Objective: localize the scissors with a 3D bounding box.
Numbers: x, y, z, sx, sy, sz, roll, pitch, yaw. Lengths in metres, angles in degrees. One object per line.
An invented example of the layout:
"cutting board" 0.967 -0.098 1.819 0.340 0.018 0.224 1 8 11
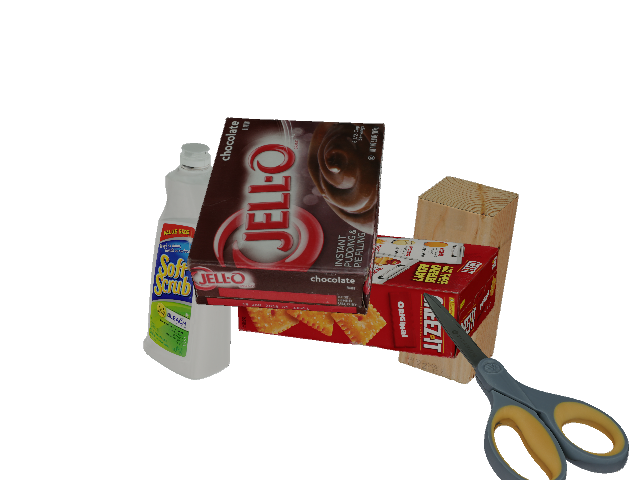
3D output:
"scissors" 0.132 0.092 0.694 0.096 0.016 0.202 -1 33 -6

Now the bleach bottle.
"bleach bottle" -0.139 0.017 1.128 0.103 0.251 0.067 25 32 38

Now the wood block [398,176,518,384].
"wood block" 0.156 0.044 1.215 0.090 0.206 0.090 16 26 24

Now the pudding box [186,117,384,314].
"pudding box" -0.015 -0.015 0.561 0.090 0.039 0.113 3 45 6

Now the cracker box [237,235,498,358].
"cracker box" 0.049 0.047 1.031 0.214 0.072 0.164 6 17 21
